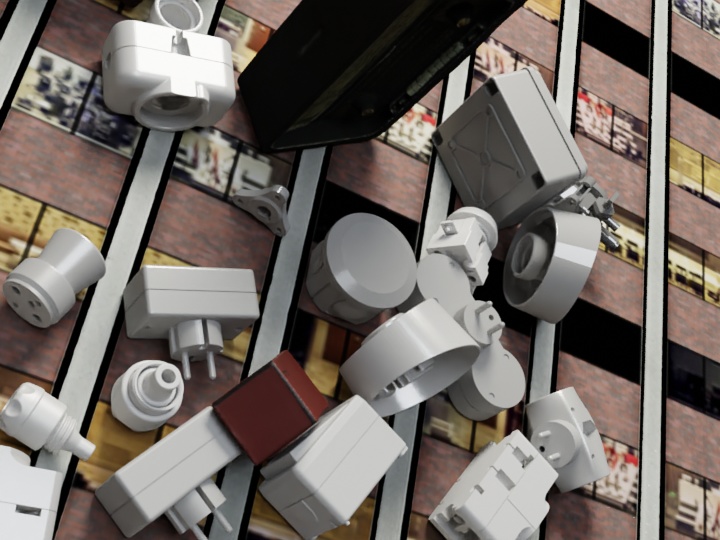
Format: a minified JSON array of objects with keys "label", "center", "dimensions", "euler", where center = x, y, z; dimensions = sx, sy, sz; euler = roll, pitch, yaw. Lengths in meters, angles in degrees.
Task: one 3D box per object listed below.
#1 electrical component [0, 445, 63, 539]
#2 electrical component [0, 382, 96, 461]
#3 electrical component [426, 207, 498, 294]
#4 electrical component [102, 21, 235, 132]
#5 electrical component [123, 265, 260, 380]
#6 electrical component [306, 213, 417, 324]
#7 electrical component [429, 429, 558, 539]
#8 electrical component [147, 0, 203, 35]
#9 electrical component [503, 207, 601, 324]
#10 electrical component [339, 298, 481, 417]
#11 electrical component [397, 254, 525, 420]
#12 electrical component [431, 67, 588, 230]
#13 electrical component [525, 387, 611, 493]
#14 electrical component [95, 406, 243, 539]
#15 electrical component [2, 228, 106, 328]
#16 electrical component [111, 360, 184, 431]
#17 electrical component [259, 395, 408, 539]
[{"label":"electrical component","center":[-0.228,0.136,0.636],"dimensions":[0.089,0.050,0.055],"euler":[17,59,-24]},{"label":"electrical component","center":[-0.197,0.100,0.684],"dimensions":[0.061,0.035,0.035],"euler":[37,53,-14]},{"label":"electrical component","center":[0.089,-0.021,0.910],"dimensions":[0.066,0.048,0.055],"euler":[62,39,-31]},{"label":"electrical component","center":[-0.146,-0.146,0.825],"dimensions":[0.095,0.054,0.059],"euler":[6,64,-30]},{"label":"electrical component","center":[-0.116,0.041,0.755],"dimensions":[0.083,0.047,0.075],"euler":[3,66,-31]},{"label":"electrical component","center":[0.000,0.000,0.845],"dimensions":[0.080,0.051,0.080],"euler":[14,60,-26]},{"label":"electrical component","center":[0.106,0.176,0.823],"dimensions":[0.055,0.050,0.089],"euler":[48,52,-2]},{"label":"electrical component","center":[-0.151,-0.191,0.850],"dimensions":[0.040,0.046,0.040],"euler":[14,61,-26]},{"label":"electrical component","center":[0.167,-0.005,0.924],"dimensions":[0.064,0.099,0.099],"euler":[17,59,-17]},{"label":"electrical component","center":[0.036,0.069,0.806],"dimensions":[0.099,0.099,0.064],"euler":[-30,79,-38]},{"label":"electrical component","center":[0.088,0.048,0.861],"dimensions":[0.052,0.074,0.138],"euler":[-25,81,-38]},{"label":"electrical component","center":[0.128,-0.102,0.939],"dimensions":[0.056,0.109,0.108],"euler":[-17,77,-34]},{"label":"electrical component","center":[0.162,0.139,0.870],"dimensions":[0.079,0.043,0.077],"euler":[4,61,-62]},{"label":"electrical component","center":[-0.113,0.146,0.703],"dimensions":[0.083,0.047,0.075],"euler":[-34,86,-39]},{"label":"electrical component","center":[-0.205,0.005,0.719],"dimensions":[0.045,0.045,0.055],"euler":[43,52,-6]},{"label":"electrical component","center":[-0.138,0.080,0.712],"dimensions":[0.043,0.062,0.043],"euler":[14,60,-26]},{"label":"electrical component","center":[-0.018,0.133,0.761],"dimensions":[0.061,0.062,0.096],"euler":[47,52,-3]}]
